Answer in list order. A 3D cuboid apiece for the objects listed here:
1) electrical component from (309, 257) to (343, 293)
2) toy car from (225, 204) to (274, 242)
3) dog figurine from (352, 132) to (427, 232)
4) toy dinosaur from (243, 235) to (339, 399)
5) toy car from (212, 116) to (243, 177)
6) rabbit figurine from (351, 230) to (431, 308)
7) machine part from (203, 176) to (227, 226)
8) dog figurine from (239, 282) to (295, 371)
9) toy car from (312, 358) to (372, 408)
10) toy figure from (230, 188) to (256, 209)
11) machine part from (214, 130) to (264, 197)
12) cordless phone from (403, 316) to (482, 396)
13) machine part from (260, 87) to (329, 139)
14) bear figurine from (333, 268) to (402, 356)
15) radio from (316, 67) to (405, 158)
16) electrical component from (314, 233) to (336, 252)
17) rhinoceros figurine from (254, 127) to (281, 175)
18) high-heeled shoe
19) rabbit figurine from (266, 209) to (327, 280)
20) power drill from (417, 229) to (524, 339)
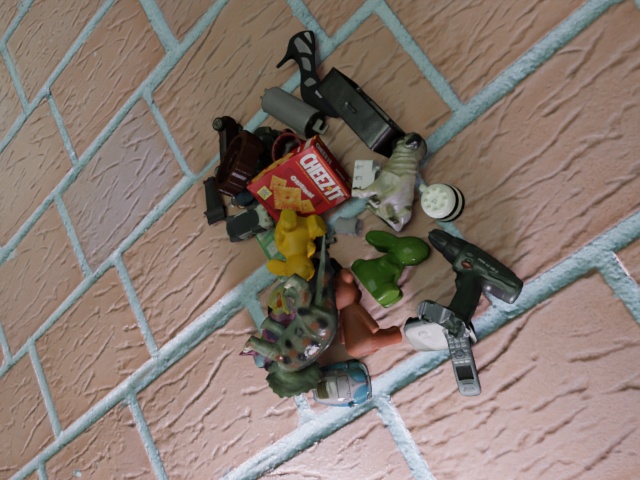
[{"bbox_3d":[0.011,0.109,1.339,0.134,0.058,0.115,47,108,25],"label":"electrical component"},{"bbox_3d":[-0.197,-0.045,1.460,0.202,0.056,0.073,-20,83,49],"label":"toy car"},{"bbox_3d":[0.193,-0.128,1.217,0.190,0.172,0.121,-47,48,-2],"label":"dog figurine"},{"bbox_3d":[-0.032,0.200,1.202,0.192,0.131,0.404,35,113,2],"label":"toy dinosaur"},{"bbox_3d":[-0.261,-0.248,1.513,0.053,0.089,0.202,-5,86,31],"label":"toy car"},{"bbox_3d":[0.168,0.051,1.233,0.170,0.121,0.159,-40,60,4],"label":"rabbit figurine"},{"bbox_3d":[-0.311,-0.115,1.565,0.084,0.039,0.139,-16,80,35],"label":"machine part"},{"bbox_3d":[-0.118,0.229,1.382,0.219,0.108,0.191,-33,71,28],"label":"dog figurine"},{"bbox_3d":[0.035,0.345,1.281,0.162,0.103,0.109,-12,79,28],"label":"toy car"},{"bbox_3d":[-0.212,-0.115,1.465,0.058,0.154,0.064,41,77,-12],"label":"toy figure"},{"bbox_3d":[-0.213,-0.195,1.393,0.179,0.056,0.179,-42,34,38],"label":"machine part"},{"bbox_3d":[0.270,0.245,1.157,0.147,0.088,0.184,-16,82,29],"label":"cordless phone"},{"bbox_3d":[-0.072,-0.334,1.410,0.243,0.079,0.079,37,105,27],"label":"machine part"},{"bbox_3d":[0.085,0.166,1.242,0.120,0.132,0.196,-36,65,38],"label":"bear figurine"},{"bbox_3d":[0.102,-0.297,1.268,0.073,0.131,0.230,-46,65,20],"label":"radio"},{"bbox_3d":[-0.003,-0.004,1.375,0.094,0.021,0.063,-17,77,30],"label":"electrical component"},{"bbox_3d":[-0.149,-0.215,1.450,0.112,0.073,0.190,-9,82,30],"label":"rhinoceros figurine"},{"bbox_3d":[-0.001,-0.433,1.396,0.145,0.086,0.249,-44,82,-11],"label":"high-heeled shoe"},{"bbox_3d":[-0.065,0.032,1.310,0.162,0.122,0.173,-43,47,36],"label":"rabbit figurine"},{"bbox_3d":[0.283,0.091,1.112,0.232,0.207,0.085,30,142,22],"label":"power drill"}]
